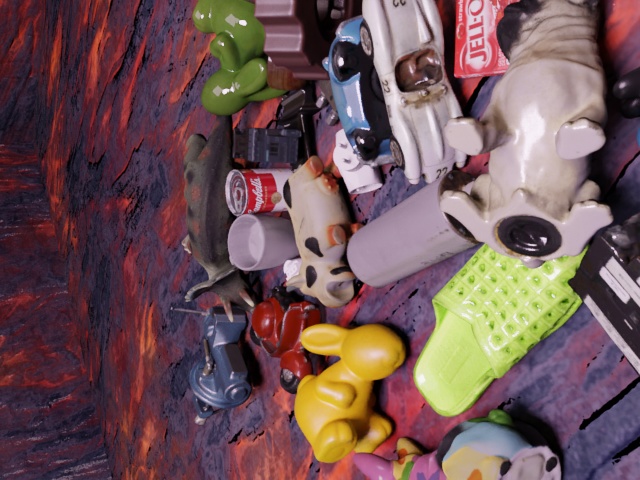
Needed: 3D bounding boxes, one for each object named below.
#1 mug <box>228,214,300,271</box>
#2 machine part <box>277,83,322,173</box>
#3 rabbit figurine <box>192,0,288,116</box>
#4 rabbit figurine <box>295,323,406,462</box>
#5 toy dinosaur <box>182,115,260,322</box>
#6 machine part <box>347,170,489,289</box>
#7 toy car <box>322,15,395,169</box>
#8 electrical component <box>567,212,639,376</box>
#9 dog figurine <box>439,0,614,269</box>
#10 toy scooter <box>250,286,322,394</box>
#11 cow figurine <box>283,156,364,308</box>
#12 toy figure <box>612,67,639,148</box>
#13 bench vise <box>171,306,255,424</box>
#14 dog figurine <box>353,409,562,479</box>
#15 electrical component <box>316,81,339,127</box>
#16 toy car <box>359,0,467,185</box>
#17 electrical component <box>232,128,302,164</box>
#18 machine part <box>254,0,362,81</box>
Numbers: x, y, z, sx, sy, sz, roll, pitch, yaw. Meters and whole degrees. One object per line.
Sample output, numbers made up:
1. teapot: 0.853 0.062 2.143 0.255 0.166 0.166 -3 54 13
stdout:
1. mug: -0.079 0.011 0.814 0.109 0.107 0.081 -43 61 36
2. machine part: -0.028 -0.152 0.783 0.084 0.039 0.138 -6 90 50
3. rabbit figurine: -0.117 -0.266 0.823 0.159 0.121 0.170 26 103 26
4. rabbit figurine: 0.046 0.174 0.698 0.173 0.122 0.162 -60 38 23
5. toy dinosaur: -0.171 -0.053 0.883 0.192 0.131 0.404 -128 34 -64
6. machine part: 0.103 -0.005 0.582 0.243 0.079 0.079 -33 69 54
7. toy car: 0.064 -0.166 0.608 0.103 0.109 0.161 -138 36 -72
8. electrical component: 0.239 0.041 0.367 0.115 0.058 0.134 59 178 24
9. dog figurine: 0.184 -0.093 0.437 0.121 0.190 0.172 16 143 21
10. toy scooter: -0.048 0.129 0.820 0.184 0.075 0.135 48 129 52
11. cow figurine: -0.002 -0.002 0.732 0.127 0.085 0.195 -26 77 48
12. toy figure: 0.272 -0.049 0.340 0.089 0.082 0.180 -55 50 45
13. bench vise: -0.205 0.250 1.035 0.224 0.129 0.240 47 125 38
14. dog figurine: 0.130 0.249 0.575 0.219 0.108 0.191 12 107 56
15. electrical component: 0.025 -0.201 0.711 0.094 0.021 0.063 -54 53 43
16. toy car: 0.096 -0.153 0.536 0.056 0.073 0.201 -146 37 -73
17. electrical component: -0.067 -0.131 0.746 0.119 0.075 0.047 19 109 52
18. machine part: -0.003 -0.270 0.611 0.056 0.179 0.179 14 109 27
